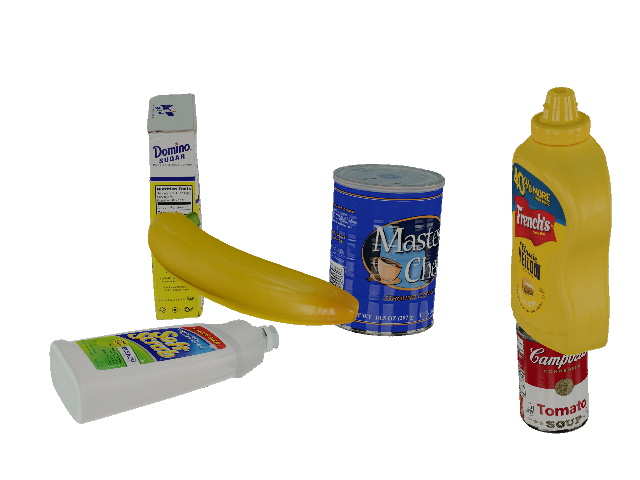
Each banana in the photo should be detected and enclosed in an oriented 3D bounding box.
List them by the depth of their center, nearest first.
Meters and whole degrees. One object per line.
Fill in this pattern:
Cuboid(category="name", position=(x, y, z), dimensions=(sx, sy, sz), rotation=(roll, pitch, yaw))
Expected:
Cuboid(category="banana", position=(-0.060, 0.014, 0.700), dimensions=(0.069, 0.037, 0.198), rotation=(-19, 32, -33))

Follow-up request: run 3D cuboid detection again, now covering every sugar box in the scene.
Cuboid(category="sugar box", position=(-0.126, -0.029, 0.923), dimensions=(0.048, 0.176, 0.093), rotation=(-4, 26, -6))

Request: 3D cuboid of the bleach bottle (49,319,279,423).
Cuboid(category="bleach bottle", position=(-0.167, 0.131, 1.199), dimensions=(0.250, 0.068, 0.103), rotation=(-12, 31, -29))

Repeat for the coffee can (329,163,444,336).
Cuboid(category="coffee can", position=(0.060, 0.007, 0.996), dimensions=(0.103, 0.140, 0.103), rotation=(2, 14, -1))

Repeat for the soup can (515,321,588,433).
Cuboid(category="soup can", position=(0.226, 0.127, 1.040), dimensions=(0.068, 0.102, 0.068), rotation=(-6, 21, 2))

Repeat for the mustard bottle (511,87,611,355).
Cuboid(category="mustard bottle", position=(0.175, -0.018, 0.780), dimensions=(0.058, 0.192, 0.096), rotation=(-12, 27, -13))
